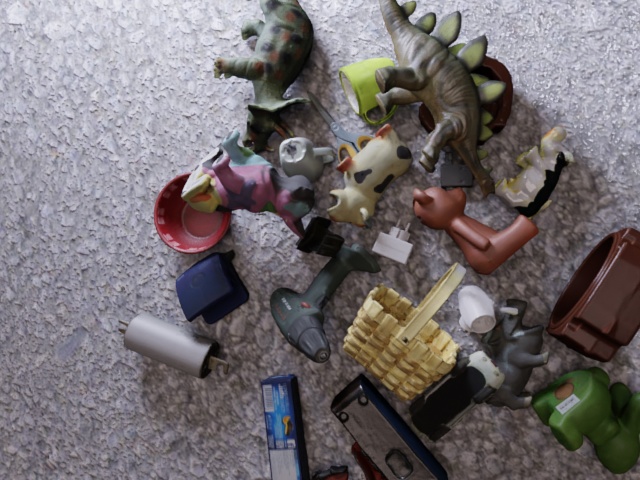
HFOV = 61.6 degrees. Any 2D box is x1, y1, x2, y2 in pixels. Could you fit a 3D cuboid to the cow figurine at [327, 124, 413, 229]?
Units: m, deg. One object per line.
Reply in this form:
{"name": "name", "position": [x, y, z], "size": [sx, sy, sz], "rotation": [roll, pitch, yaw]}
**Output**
{"name": "cow figurine", "position": [0.091, -0.106, 0.995], "size": [0.195, 0.085, 0.127], "rotation": [-43, 91, -2]}

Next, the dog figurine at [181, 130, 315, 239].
{"name": "dog figurine", "position": [-0.118, -0.078, 0.987], "size": [0.219, 0.108, 0.191], "rotation": [39, 125, -23]}

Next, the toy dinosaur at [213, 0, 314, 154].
{"name": "toy dinosaur", "position": [-0.081, -0.375, 1.049], "size": [0.192, 0.131, 0.404], "rotation": [18, 83, -1]}

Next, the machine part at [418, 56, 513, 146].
{"name": "machine part", "position": [0.269, -0.258, 0.998], "size": [0.179, 0.056, 0.179], "rotation": [-1, 83, 9]}

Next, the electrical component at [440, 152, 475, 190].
{"name": "electrical component", "position": [0.257, -0.118, 1.002], "size": [0.063, 0.021, 0.094], "rotation": [1, 83, 10]}

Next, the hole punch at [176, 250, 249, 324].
{"name": "hole punch", "position": [-0.216, 0.091, 1.034], "size": [0.142, 0.092, 0.116], "rotation": [-36, 75, 9]}

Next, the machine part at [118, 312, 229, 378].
{"name": "machine part", "position": [-0.286, 0.203, 1.038], "size": [0.243, 0.079, 0.079], "rotation": [19, 88, 13]}

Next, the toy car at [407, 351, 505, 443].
{"name": "toy car", "position": [0.228, 0.272, 0.923], "size": [0.074, 0.056, 0.201], "rotation": [51, 120, 24]}

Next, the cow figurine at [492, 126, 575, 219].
{"name": "cow figurine", "position": [0.393, -0.118, 0.954], "size": [0.098, 0.068, 0.167], "rotation": [43, 96, 6]}

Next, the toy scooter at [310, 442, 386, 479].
{"name": "toy scooter", "position": [0.051, 0.432, 0.954], "size": [0.184, 0.075, 0.135], "rotation": [-18, 81, 5]}

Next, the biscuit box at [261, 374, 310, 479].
{"name": "biscuit box", "position": [-0.064, 0.352, 0.989], "size": [0.059, 0.062, 0.202], "rotation": [-8, 82, 10]}

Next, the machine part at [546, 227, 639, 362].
{"name": "machine part", "position": [0.453, 0.085, 0.853], "size": [0.087, 0.201, 0.201], "rotation": [31, 91, 14]}

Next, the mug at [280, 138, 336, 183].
{"name": "mug", "position": [-0.028, -0.154, 1.015], "size": [0.110, 0.107, 0.080], "rotation": [-2, 85, 12]}

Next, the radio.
{"name": "radio", "position": [0.119, 0.344, 0.922], "size": [0.073, 0.131, 0.230], "rotation": [-43, 79, 2]}

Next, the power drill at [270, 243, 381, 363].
{"name": "power drill", "position": [0.013, 0.101, 0.945], "size": [0.086, 0.232, 0.207], "rotation": [43, 79, -27]}

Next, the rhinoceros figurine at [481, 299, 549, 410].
{"name": "rhinoceros figurine", "position": [0.335, 0.198, 0.933], "size": [0.112, 0.073, 0.190], "rotation": [14, 88, 22]}

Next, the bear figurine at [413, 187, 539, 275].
{"name": "bear figurine", "position": [0.261, -0.037, 0.948], "size": [0.132, 0.120, 0.196], "rotation": [-40, 74, 1]}

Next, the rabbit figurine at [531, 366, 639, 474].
{"name": "rabbit figurine", "position": [0.465, 0.299, 0.891], "size": [0.159, 0.121, 0.170], "rotation": [-43, 97, -4]}

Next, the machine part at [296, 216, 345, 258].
{"name": "machine part", "position": [-0.002, -0.003, 0.988], "size": [0.039, 0.139, 0.084], "rotation": [41, 88, -24]}

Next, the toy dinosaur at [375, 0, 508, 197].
{"name": "toy dinosaur", "position": [0.193, -0.287, 0.935], "size": [0.198, 0.105, 0.471], "rotation": [-31, 90, -4]}
